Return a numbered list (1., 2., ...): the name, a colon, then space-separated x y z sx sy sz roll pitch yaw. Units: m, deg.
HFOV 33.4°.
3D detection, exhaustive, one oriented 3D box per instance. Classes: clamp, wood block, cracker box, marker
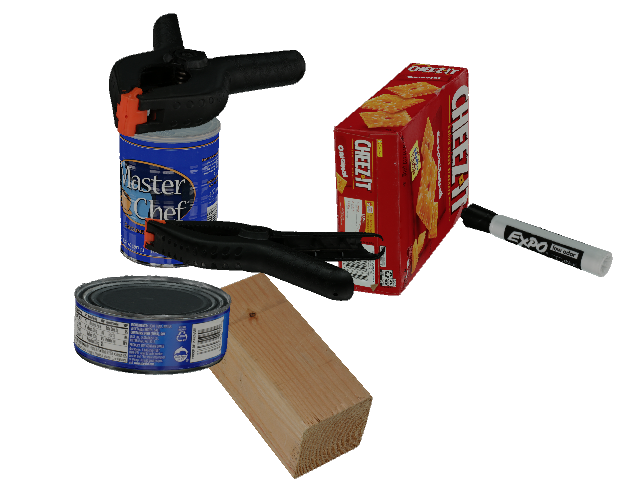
1. clamp: -0.052 0.010 0.904 0.210 0.036 0.164 7 12 5
2. clamp: -0.099 -0.118 0.738 0.120 0.039 0.171 18 28 24
3. wood block: -0.045 0.142 1.161 0.090 0.090 0.206 -21 51 -30
4. cracker box: 0.086 -0.066 1.044 0.072 0.164 0.213 9 28 23
5. marker: 0.155 -0.002 0.783 0.121 0.020 0.020 23 14 36

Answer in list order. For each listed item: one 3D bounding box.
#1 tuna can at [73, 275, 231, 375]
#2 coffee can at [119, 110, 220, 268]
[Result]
1. tuna can: -0.093 0.046 0.591 0.086 0.034 0.086 5 11 -1
2. coffee can: -0.156 -0.056 1.100 0.103 0.140 0.103 3 23 -1
